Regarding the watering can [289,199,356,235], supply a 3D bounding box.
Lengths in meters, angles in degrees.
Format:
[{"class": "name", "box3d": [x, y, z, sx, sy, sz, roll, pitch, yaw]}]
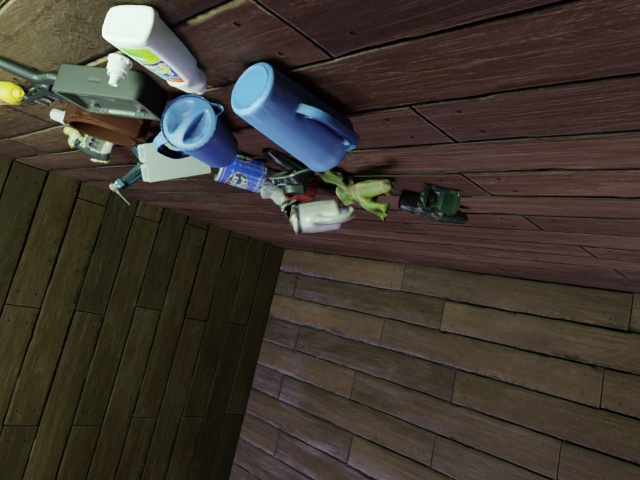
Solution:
[{"class": "watering can", "box3d": [0.005, -0.089, 1.775, 0.224, 0.103, 0.350, -7, -169, -2]}]

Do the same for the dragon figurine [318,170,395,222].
[{"class": "dragon figurine", "box3d": [0.099, -0.155, 1.503, 0.243, 0.123, 0.406, 20, 173, 8]}]

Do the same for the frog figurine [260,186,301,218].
[{"class": "frog figurine", "box3d": [-0.146, -0.176, 1.873, 0.161, 0.122, 0.137, 48, -167, 19]}]
